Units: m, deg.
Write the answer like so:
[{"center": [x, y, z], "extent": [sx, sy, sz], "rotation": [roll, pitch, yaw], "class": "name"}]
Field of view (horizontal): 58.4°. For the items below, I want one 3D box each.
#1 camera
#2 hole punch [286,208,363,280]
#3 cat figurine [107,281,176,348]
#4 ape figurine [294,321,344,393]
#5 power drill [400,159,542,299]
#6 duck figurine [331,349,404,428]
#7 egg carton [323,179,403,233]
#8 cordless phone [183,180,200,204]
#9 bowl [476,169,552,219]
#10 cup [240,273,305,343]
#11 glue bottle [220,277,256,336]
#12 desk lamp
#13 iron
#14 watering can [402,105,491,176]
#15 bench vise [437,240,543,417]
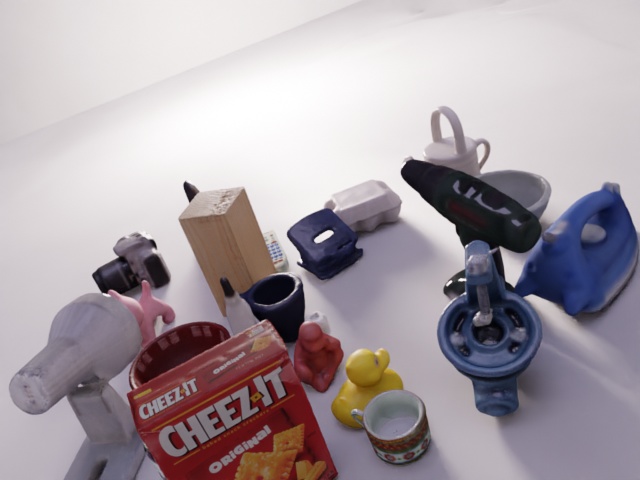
[{"center": [-0.393, 0.048, 1.162], "extent": [0.137, 0.101, 0.142], "rotation": [-30, 33, -19], "class": "camera"}, {"center": [0.010, 0.004, 1.040], "extent": [0.109, 0.091, 0.100], "rotation": [-32, 34, -23], "class": "hole punch"}, {"center": [-0.320, 0.125, 0.986], "extent": [0.067, 0.118, 0.128], "rotation": [-4, 34, 22], "class": "cat figurine"}, {"center": [-0.008, 0.155, 0.807], "extent": [0.078, 0.092, 0.076], "rotation": [-24, 32, -11], "class": "ape figurine"}, {"center": [0.215, -0.005, 0.836], "extent": [0.076, 0.209, 0.228], "rotation": [-33, 34, -24], "class": "power drill"}, {"center": [0.055, 0.183, 0.738], "extent": [0.105, 0.086, 0.077], "rotation": [-32, 34, -22], "class": "duck figurine"}, {"center": [0.082, -0.062, 1.129], "extent": [0.150, 0.069, 0.107], "rotation": [-22, 31, -7], "class": "egg carton"}, {"center": [-0.233, -0.053, 1.159], "extent": [0.094, 0.185, 0.147], "rotation": [-29, 33, -18], "class": "cordless phone"}, {"center": [0.313, -0.052, 0.992], "extent": [0.167, 0.075, 0.167], "rotation": [-13, 31, 8], "class": "bowl"}, {"center": [-0.072, 0.116, 0.899], "extent": [0.117, 0.095, 0.091], "rotation": [-9, 32, 13], "class": "cup"}, {"center": [-0.111, 0.122, 0.832], "extent": [0.037, 0.173, 0.078], "rotation": [-21, 31, -6], "class": "glue bottle"}, {"center": [-0.306, 0.205, 0.758], "extent": [0.117, 0.214, 0.203], "rotation": [-10, 32, 13], "class": "desk lamp"}, {"center": [0.386, -0.009, 0.823], "extent": [0.259, 0.142, 0.118], "rotation": [-37, 36, -28], "class": "iron"}, {"center": [0.240, -0.155, 1.076], "extent": [0.173, 0.194, 0.100], "rotation": [-36, 36, -28], "class": "watering can"}, {"center": [0.192, 0.076, 0.708], "extent": [0.121, 0.220, 0.207], "rotation": [-17, 31, 2], "class": "bench vise"}]
